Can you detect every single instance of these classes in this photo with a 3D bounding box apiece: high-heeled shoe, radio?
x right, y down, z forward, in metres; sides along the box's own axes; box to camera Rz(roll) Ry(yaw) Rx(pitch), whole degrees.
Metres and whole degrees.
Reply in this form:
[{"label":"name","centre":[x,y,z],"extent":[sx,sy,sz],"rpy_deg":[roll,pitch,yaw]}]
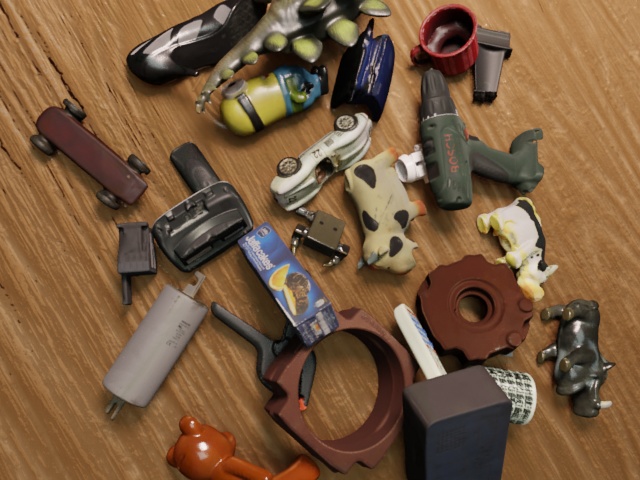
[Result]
[{"label":"high-heeled shoe","centre":[-0.198,-0.337,0.879],"extent":[0.145,0.086,0.249],"rpy_deg":[21,60,26]},{"label":"radio","centre":[0.195,0.290,0.774],"extent":[0.131,0.073,0.229],"rpy_deg":[-16,127,-11]}]

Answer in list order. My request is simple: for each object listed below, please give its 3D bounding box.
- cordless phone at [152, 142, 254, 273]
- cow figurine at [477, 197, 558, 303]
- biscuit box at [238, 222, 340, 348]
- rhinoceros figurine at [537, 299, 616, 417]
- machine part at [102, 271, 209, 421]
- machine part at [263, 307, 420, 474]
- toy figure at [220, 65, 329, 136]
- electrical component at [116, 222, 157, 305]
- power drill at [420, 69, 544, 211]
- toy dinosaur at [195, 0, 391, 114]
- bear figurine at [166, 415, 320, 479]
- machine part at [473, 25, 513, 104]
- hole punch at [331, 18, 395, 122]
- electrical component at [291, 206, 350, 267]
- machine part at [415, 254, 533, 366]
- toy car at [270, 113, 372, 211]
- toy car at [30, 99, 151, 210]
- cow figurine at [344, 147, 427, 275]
[{"label":"cordless phone","centre":[-0.205,-0.058,0.833],"extent":[0.146,0.088,0.184],"rpy_deg":[-34,77,-10]},{"label":"cow figurine","centre":[0.342,0.017,0.895],"extent":[0.098,0.068,0.167],"rpy_deg":[-24,88,-16]},{"label":"biscuit box","centre":[-0.051,0.059,0.782],"extent":[0.059,0.062,0.203],"rpy_deg":[-33,48,-10]},{"label":"rhinoceros figurine","centre":[0.425,0.192,0.885],"extent":[0.112,0.073,0.190],"rpy_deg":[4,81,-18]},{"label":"machine part","centre":[-0.240,0.153,0.792],"extent":[0.079,0.079,0.243],"rpy_deg":[33,80,-3]},{"label":"machine part","centre":[0.033,0.217,0.796],"extent":[0.201,0.087,0.201],"rpy_deg":[44,68,-9]},{"label":"toy figure","centre":[-0.073,-0.227,0.861],"extent":[0.180,0.082,0.089],"rpy_deg":[-17,84,-12]},{"label":"electrical component","centre":[-0.274,0.035,0.804],"extent":[0.048,0.075,0.119],"rpy_deg":[-5,80,-8]},{"label":"power drill","centre":[0.261,-0.159,0.876],"extent":[0.207,0.086,0.232],"rpy_deg":[6,78,-24]},{"label":"toy dinosaur","centre":[-0.023,-0.341,0.814],"extent":[0.471,0.199,0.104],"rpy_deg":[-42,130,-12]},{"label":"bear figurine","centre":[-0.120,0.332,0.783],"extent":[0.196,0.132,0.120],"rpy_deg":[34,117,26]},{"label":"machine part","centre":[0.296,-0.307,0.942],"extent":[0.084,0.039,0.139],"rpy_deg":[14,80,-11]},{"label":"hole punch","centre":[0.083,-0.264,0.873],"extent":[0.092,0.116,0.142],"rpy_deg":[19,81,-13]},{"label":"electrical component","centre":[0.000,-0.003,0.863],"extent":[0.102,0.045,0.078],"rpy_deg":[20,53,-7]},{"label":"machine part","centre":[0.241,0.108,0.849],"extent":[0.179,0.056,0.179],"rpy_deg":[-2,68,5]},{"label":"toy car","centre":[0.007,-0.126,0.856],"extent":[0.202,0.073,0.056],"rpy_deg":[-38,62,-10]},{"label":"toy car","centre":[-0.349,-0.129,0.825],"extent":[0.202,0.053,0.089],"rpy_deg":[38,84,3]},{"label":"cow figurine","centre":[0.098,-0.035,0.859],"extent":[0.127,0.085,0.195],"rpy_deg":[-25,89,-16]}]
